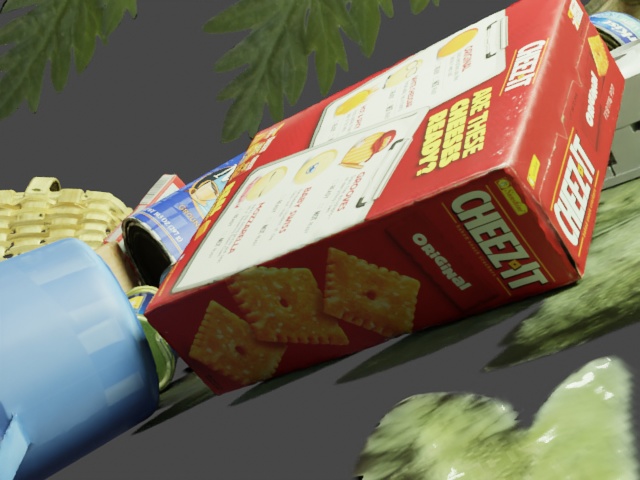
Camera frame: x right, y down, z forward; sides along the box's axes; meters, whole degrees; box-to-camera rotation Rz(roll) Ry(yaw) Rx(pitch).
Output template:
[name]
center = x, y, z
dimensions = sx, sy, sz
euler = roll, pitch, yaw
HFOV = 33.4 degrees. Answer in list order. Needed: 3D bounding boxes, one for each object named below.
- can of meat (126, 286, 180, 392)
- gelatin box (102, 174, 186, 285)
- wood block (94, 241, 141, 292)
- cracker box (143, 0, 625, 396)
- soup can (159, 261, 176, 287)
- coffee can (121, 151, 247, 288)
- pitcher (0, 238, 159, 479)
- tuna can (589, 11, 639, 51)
[can of meat]
center = -0.138, 0.077, 0.675
dimensions = 0.102, 0.057, 0.084
euler = -27, 8, -1
[gelatin box]
center = -0.139, -0.003, 0.957
dimensions = 0.089, 0.073, 0.030
euler = -51, 27, -18
[wood block]
center = -0.198, 0.071, 0.823
dimensions = 0.090, 0.091, 0.206
euler = -26, 6, 5
[cracker box]
center = 0.034, -0.022, 0.530
dimensions = 0.214, 0.072, 0.164
euler = -21, 28, 36
[soup can]
center = -0.039, 0.023, 0.660
dimensions = 0.102, 0.068, 0.069
euler = -32, 8, -36
[coffee can]
center = -0.083, -0.007, 0.911
dimensions = 0.140, 0.103, 0.103
euler = -32, 8, -25
[pitcher]
center = -0.203, 0.096, 0.528
dimensions = 0.242, 0.149, 0.145
euler = -26, -18, -22
[tuna can]
center = 0.187, -0.105, 0.702
dimensions = 0.033, 0.086, 0.086
euler = -27, 5, -30
